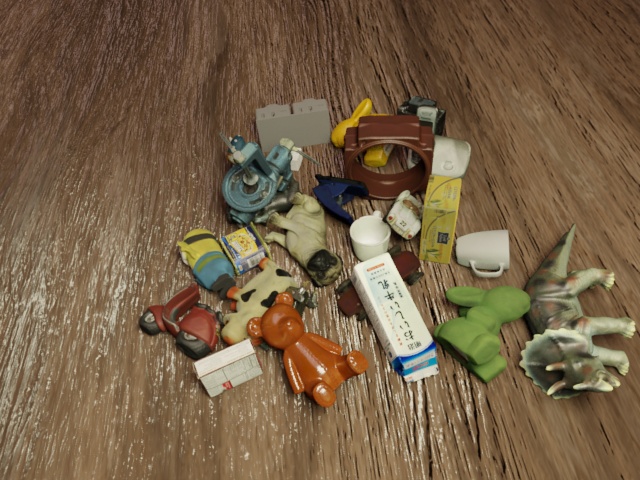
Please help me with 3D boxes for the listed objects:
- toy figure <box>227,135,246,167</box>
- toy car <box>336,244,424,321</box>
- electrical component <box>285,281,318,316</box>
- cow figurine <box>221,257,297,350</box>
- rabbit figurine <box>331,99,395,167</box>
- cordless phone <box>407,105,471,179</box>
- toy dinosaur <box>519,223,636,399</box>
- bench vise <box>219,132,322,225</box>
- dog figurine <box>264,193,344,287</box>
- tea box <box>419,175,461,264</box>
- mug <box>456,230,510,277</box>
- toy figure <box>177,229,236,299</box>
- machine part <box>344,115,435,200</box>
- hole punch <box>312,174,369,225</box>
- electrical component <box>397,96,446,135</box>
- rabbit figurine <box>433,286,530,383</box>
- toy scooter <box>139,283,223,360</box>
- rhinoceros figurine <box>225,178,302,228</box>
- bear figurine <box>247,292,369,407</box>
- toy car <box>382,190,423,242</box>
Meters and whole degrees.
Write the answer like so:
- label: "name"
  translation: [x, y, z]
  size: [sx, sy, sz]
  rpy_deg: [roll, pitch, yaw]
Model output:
- label: "toy figure"
  translation: [-0.191, -0.181, 1.297]
  size: [0.064, 0.154, 0.058]
  rpy_deg: [-2, 47, 3]
- label: "toy car"
  translation: [0.122, 0.089, 1.103]
  size: [0.202, 0.053, 0.089]
  rpy_deg: [-34, 75, -20]
- label: "electrical component"
  translation: [-0.041, 0.122, 1.067]
  size: [0.045, 0.102, 0.078]
  rpy_deg: [9, 72, 22]
- label: "cow figurine"
  translation: [-0.121, 0.135, 1.073]
  size: [0.127, 0.085, 0.195]
  rpy_deg: [26, 53, 27]
- label: "rabbit figurine"
  translation: [0.105, -0.281, 1.374]
  size: [0.173, 0.121, 0.162]
  rpy_deg: [6, 65, 42]
- label: "cordless phone"
  translation: [0.288, -0.235, 1.274]
  size: [0.147, 0.184, 0.089]
  rpy_deg: [14, 48, 17]
- label: "toy dinosaur"
  translation: [0.449, 0.131, 0.999]
  size: [0.192, 0.131, 0.405]
  rpy_deg: [-3, 44, 3]
- label: "bench vise"
  translation: [-0.127, -0.145, 1.136]
  size: [0.129, 0.240, 0.223]
  rpy_deg: [42, 83, 17]
- label: "dog figurine"
  translation: [-0.004, 0.000, 1.177]
  size: [0.191, 0.121, 0.172]
  rpy_deg: [38, 65, 15]
- label: "tea box"
  translation: [0.250, -0.041, 1.123]
  size: [0.068, 0.169, 0.098]
  rpy_deg: [8, 53, 14]
- label: "mug"
  translation: [0.338, 0.032, 1.118]
  size: [0.107, 0.080, 0.109]
  rpy_deg: [-1, 55, 21]
- label: "toy figure"
  translation: [-0.238, 0.048, 1.159]
  size: [0.089, 0.082, 0.180]
  rpy_deg: [-24, 46, -29]
- label: "machine part"
  translation: [0.157, -0.182, 1.231]
  size: [0.202, 0.200, 0.087]
  rpy_deg: [2, 52, 8]
- label: "hole punch"
  translation: [0.041, -0.089, 1.208]
  size: [0.116, 0.142, 0.092]
  rpy_deg: [15, 88, 16]
- label: "electrical component"
  translation: [0.255, -0.298, 1.363]
  size: [0.115, 0.134, 0.058]
  rpy_deg: [20, 55, 24]
- label: "rabbit figurine"
  translation: [0.306, 0.151, 0.993]
  size: [0.170, 0.121, 0.159]
  rpy_deg: [-42, 35, -9]
- label: "toy scooter"
  translation: [-0.261, 0.152, 1.078]
  size: [0.184, 0.075, 0.135]
  rpy_deg: [19, 53, 26]
- label: "rhinoceros figurine"
  translation: [-0.129, -0.083, 1.268]
  size: [0.190, 0.073, 0.112]
  rpy_deg: [-12, 61, -7]
- label: "bear figurine"
  translation: [-0.029, 0.186, 0.952]
  size: [0.120, 0.132, 0.196]
  rpy_deg: [-37, 90, -24]
- label: "toy car"
  translation: [0.186, -0.055, 1.162]
  size: [0.073, 0.056, 0.202]
  rpy_deg: [43, 24, -1]
